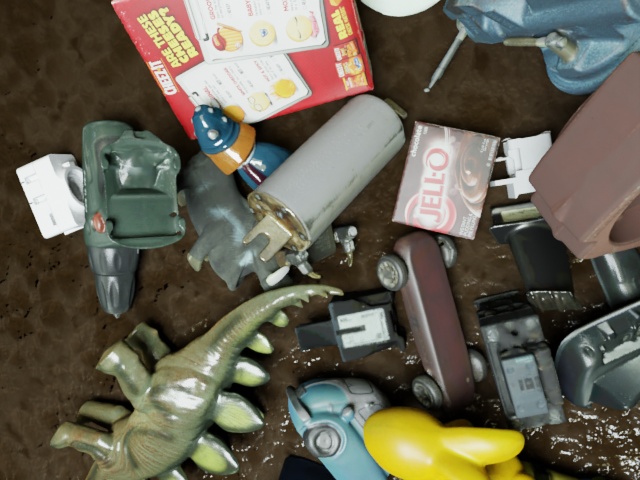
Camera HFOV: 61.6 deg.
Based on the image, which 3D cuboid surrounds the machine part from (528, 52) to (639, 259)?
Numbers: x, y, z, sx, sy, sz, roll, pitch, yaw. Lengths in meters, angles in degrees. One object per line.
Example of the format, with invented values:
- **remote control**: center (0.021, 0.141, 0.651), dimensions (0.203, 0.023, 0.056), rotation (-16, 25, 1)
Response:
- **machine part**: center (0.297, -0.081, 0.458), dimensions (0.087, 0.201, 0.201), rotation (63, 146, 29)

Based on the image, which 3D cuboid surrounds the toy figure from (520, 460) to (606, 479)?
- **toy figure**: center (0.276, 0.295, 0.588), dimensions (0.180, 0.082, 0.089), rotation (4, 87, 14)

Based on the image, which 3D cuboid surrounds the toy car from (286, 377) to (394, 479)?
- **toy car**: center (0.040, 0.213, 0.608), dimensions (0.103, 0.109, 0.161), rotation (-39, 99, -5)

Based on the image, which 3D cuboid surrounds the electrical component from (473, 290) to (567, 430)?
- **electrical component**: center (0.202, 0.122, 0.549), dimensions (0.058, 0.134, 0.114), rotation (-18, 93, 14)

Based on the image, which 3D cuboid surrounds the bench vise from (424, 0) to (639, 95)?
- **bench vise**: center (0.239, -0.185, 0.500), dimensions (0.240, 0.224, 0.129), rotation (21, 83, -26)

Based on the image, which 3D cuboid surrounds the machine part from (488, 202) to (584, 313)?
- **machine part**: center (0.221, 0.011, 0.545), dimensions (0.084, 0.139, 0.039), rotation (-8, 139, 7)

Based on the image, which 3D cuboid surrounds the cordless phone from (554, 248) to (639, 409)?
- **cordless phone**: center (0.289, 0.064, 0.546), dimensions (0.147, 0.088, 0.184), rotation (-20, 84, -10)

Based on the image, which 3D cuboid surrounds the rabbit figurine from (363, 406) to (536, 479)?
- **rabbit figurine**: center (0.122, 0.227, 0.533), dimensions (0.173, 0.162, 0.122), rotation (38, 64, -16)

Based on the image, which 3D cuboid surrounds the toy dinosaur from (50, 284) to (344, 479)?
- **toy dinosaur**: center (-0.164, 0.186, 0.634), dimensions (0.198, 0.105, 0.471), rotation (37, 114, -5)

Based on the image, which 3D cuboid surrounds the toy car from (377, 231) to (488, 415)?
- **toy car**: center (0.122, 0.089, 0.586), dimensions (0.089, 0.053, 0.202), rotation (-22, 99, -33)

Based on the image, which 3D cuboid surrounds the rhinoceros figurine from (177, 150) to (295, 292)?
- **rhinoceros figurine**: center (-0.100, -0.013, 0.620), dimensions (0.112, 0.073, 0.190), rotation (-31, 90, 1)

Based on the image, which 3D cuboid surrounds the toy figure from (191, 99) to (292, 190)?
- **toy figure**: center (-0.075, -0.088, 0.574), dimensions (0.154, 0.064, 0.058), rotation (30, 102, -30)

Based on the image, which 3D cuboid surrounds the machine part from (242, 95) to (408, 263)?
- **machine part**: center (0.010, -0.071, 0.543), dimensions (0.079, 0.079, 0.243), rotation (41, 65, 2)

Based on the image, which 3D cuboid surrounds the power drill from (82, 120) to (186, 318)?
- **power drill**: center (-0.209, -0.024, 0.583), dimensions (0.086, 0.207, 0.232), rotation (-4, 89, -25)

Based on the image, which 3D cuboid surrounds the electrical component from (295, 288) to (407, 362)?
- **electrical component**: center (0.036, 0.099, 0.618), dimensions (0.119, 0.048, 0.074), rotation (-16, 94, 12)

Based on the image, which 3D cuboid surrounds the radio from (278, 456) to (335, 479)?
- **radio**: center (0.049, 0.337, 0.604), dimensions (0.230, 0.131, 0.073), rotation (16, 98, 7)

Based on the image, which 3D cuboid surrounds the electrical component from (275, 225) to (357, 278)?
- **electrical component**: center (-0.002, -0.002, 0.588), dimensions (0.045, 0.102, 0.078), rotation (8, 108, 45)
